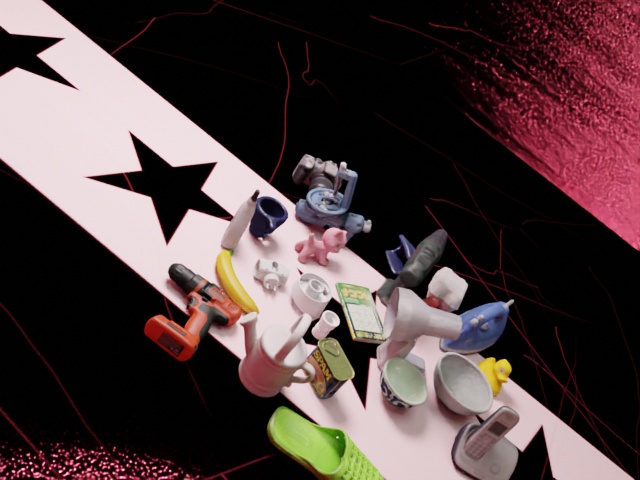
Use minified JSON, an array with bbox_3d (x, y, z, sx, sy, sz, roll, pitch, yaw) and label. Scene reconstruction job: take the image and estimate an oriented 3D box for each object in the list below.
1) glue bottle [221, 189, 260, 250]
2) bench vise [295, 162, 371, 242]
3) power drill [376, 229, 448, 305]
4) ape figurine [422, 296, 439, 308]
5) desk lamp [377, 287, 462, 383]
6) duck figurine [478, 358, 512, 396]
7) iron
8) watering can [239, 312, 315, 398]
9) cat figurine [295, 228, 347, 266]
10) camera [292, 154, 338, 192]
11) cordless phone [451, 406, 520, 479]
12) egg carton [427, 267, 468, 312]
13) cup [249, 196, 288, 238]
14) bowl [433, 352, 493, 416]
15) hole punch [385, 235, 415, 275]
[{"bbox_3d":[-0.182,-0.057,1.356,0.037,0.173,0.078,25,36,-16],"label":"glue bottle"},{"bbox_3d":[0.062,-0.107,1.587,0.208,0.219,0.121,19,38,-24],"label":"bench vise"},{"bbox_3d":[0.248,0.081,1.539,0.075,0.208,0.230,39,34,4],"label":"power drill"},{"bbox_3d":[0.286,0.188,1.550,0.076,0.092,0.078,46,35,13],"label":"ape figurine"},{"bbox_3d":[0.217,0.225,1.339,0.204,0.213,0.118,27,36,-14],"label":"desk lamp"},{"bbox_3d":[0.472,0.351,1.527,0.078,0.086,0.104,26,36,-15],"label":"duck figurine"},{"bbox_3d":[0.442,0.233,1.590,0.259,0.141,0.118,-11,56,-47],"label":"iron"},{"bbox_3d":[-0.082,0.211,1.112,0.173,0.194,0.101,24,36,-18],"label":"watering can"},{"bbox_3d":[0.014,0.005,1.503,0.128,0.117,0.067,7,44,-36],"label":"cat figurine"},{"bbox_3d":[-0.004,-0.181,1.720,0.143,0.100,0.137,28,35,-12],"label":"camera"},{"bbox_3d":[0.392,0.447,1.258,0.148,0.185,0.094,30,35,-10],"label":"cordless phone"},{"bbox_3d":[0.376,0.147,1.697,0.107,0.069,0.150,39,34,3],"label":"egg carton"},{"bbox_3d":[-0.138,-0.041,1.445,0.092,0.095,0.117,18,39,-25],"label":"cup"},{"bbox_3d":[0.337,0.365,1.403,0.168,0.074,0.167,23,37,-18],"label":"bowl"},{"bbox_3d":[0.261,0.049,1.691,0.101,0.091,0.108,15,40,-29],"label":"hole punch"}]
